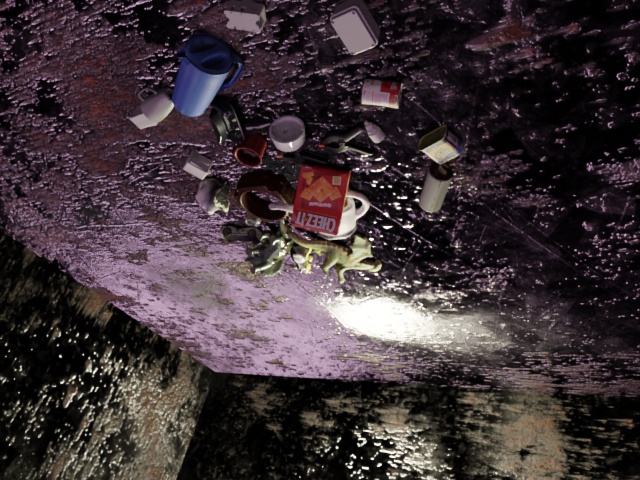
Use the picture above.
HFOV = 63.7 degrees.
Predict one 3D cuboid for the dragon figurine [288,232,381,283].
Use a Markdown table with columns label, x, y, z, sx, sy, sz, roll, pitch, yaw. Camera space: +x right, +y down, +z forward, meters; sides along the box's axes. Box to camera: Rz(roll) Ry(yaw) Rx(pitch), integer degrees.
| label | x | y | z | sx | sy | sz | roll | pitch | yaw |
| --- | --- | --- | --- | --- | --- | --- | --- | --- | --- |
| dragon figurine | 0.093 | 0.036 | 2.055 | 0.240 | 0.125 | 0.405 | -33 | 127 | 29 |

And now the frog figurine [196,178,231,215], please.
| label | x | y | z | sx | sy | sz | roll | pitch | yaw |
| --- | --- | --- | --- | --- | --- | --- | --- | --- | --- |
| frog figurine | -0.425 | -0.166 | 1.944 | 0.159 | 0.124 | 0.135 | 5 | 114 | 32 |

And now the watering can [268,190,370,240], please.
| label | x | y | z | sx | sy | sz | roll | pitch | yaw |
| --- | --- | --- | --- | --- | --- | --- | --- | --- | --- |
| watering can | 0.006 | -0.092 | 1.834 | 0.347 | 0.106 | 0.219 | -7 | 142 | 5 |
